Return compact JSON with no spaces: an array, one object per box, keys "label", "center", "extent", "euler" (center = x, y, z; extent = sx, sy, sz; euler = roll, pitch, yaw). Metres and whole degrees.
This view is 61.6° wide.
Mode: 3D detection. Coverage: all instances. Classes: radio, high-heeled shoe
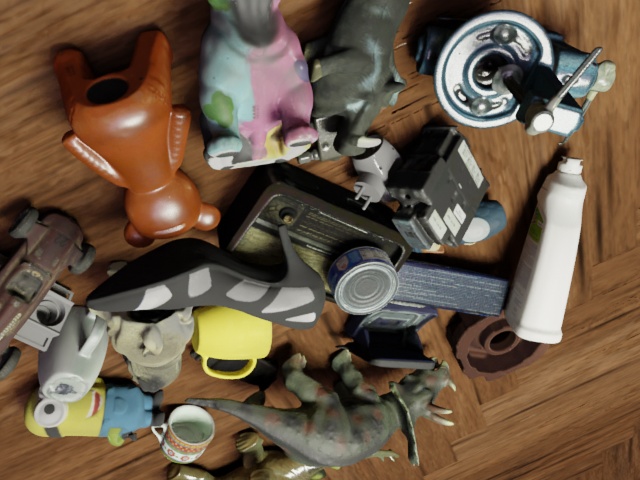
[{"label":"radio","center":[-0.001,-0.002,0.683],"extent":[0.229,0.073,0.131],"euler":[21,116,-29]},{"label":"high-heeled shoe","center":[-0.113,0.071,0.598],"extent":[0.249,0.086,0.145],"euler":[-18,118,-15]}]

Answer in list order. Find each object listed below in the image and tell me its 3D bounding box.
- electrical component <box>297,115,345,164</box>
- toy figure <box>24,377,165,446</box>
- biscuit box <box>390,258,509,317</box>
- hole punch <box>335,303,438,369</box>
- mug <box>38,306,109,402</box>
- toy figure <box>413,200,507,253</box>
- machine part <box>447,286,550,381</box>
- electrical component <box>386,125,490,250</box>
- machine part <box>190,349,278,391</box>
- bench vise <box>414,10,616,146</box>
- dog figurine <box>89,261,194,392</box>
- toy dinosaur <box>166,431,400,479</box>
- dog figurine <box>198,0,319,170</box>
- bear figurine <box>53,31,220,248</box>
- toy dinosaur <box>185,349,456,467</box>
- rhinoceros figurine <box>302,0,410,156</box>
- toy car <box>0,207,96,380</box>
[{"label":"electrical component","center":[0.015,-0.123,0.635],"extent":[0.094,0.021,0.063],"euler":[-16,128,-7]},{"label":"toy figure","center":[-0.317,0.243,0.760],"extent":[0.180,0.082,0.089],"euler":[12,118,-27]},{"label":"biscuit box","center":[0.179,0.068,0.788],"extent":[0.202,0.059,0.062],"euler":[11,94,-23]},{"label":"hole punch","center":[0.106,0.137,0.807],"extent":[0.142,0.116,0.092],"euler":[5,87,-22]},{"label":"mug","center":[-0.302,0.141,0.673],"extent":[0.109,0.107,0.080],"euler":[-40,128,15]},{"label":"toy figure","center":[0.176,-0.016,0.742],"extent":[0.154,0.058,0.064],"euler":[-16,89,-4]},{"label":"machine part","center":[0.300,0.158,0.903],"extent":[0.179,0.056,0.179],"euler":[-7,126,-10]},{"label":"electrical component","center":[0.143,-0.057,0.662],"extent":[0.114,0.058,0.134],"euler":[49,64,-34]},{"label":"machine part","center":[-0.118,0.179,0.802],"extent":[0.084,0.039,0.138],"euler":[-43,124,8]},{"label":"bench vise","center":[0.212,-0.158,0.547],"extent":[0.224,0.241,0.128],"euler":[18,122,-9]},{"label":"dog figurine","center":[-0.204,0.138,0.667],"extent":[0.121,0.172,0.190],"euler":[1,118,-5]},{"label":"toy dinosaur","center":[-0.097,0.424,0.947],"extent":[0.472,0.105,0.198],"euler":[-17,136,7]},{"label":"dog figurine","center":[-0.071,-0.186,0.520],"extent":[0.108,0.191,0.219],"euler":[-8,93,-12]},{"label":"bear figurine","center":[-0.180,-0.091,0.559],"extent":[0.120,0.132,0.195],"euler":[-17,146,-3]},{"label":"toy dinosaur","center":[0.024,0.264,0.784],"extent":[0.405,0.192,0.131],"euler":[-5,120,-36]},{"label":"rhinoceros figurine","center":[0.039,-0.182,0.557],"extent":[0.112,0.073,0.190],"euler":[5,115,-19]},{"label":"toy car","center":[-0.327,0.058,0.576],"extent":[0.089,0.053,0.202],"euler":[47,59,-35]}]
